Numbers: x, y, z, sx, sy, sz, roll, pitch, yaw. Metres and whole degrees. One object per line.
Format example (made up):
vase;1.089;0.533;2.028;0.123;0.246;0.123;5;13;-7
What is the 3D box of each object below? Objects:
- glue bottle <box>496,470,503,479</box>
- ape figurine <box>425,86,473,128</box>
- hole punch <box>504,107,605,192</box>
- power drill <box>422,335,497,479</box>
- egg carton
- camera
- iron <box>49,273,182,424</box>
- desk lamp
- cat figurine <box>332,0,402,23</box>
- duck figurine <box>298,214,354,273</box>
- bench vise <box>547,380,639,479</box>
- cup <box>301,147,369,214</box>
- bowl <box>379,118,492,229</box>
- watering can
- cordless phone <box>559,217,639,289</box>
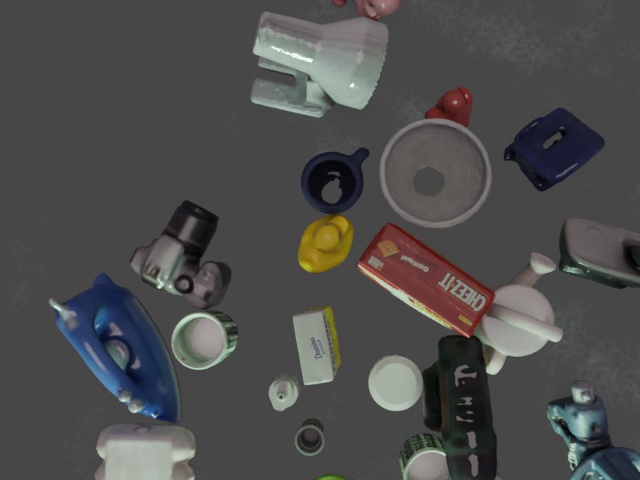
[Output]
glue bottle;0.228;0.333;0.794;0.078;0.173;0.037;43;89;5
ape figurine;0.201;-0.202;0.875;0.078;0.092;0.076;-15;85;1
hole punch;0.351;-0.140;0.866;0.108;0.091;0.101;-39;85;-1
power drill;0.191;0.242;0.784;0.075;0.208;0.230;-4;86;2
egg carton;-0.262;0.332;0.864;0.150;0.069;0.107;0;86;2
camera;-0.198;0.018;0.869;0.143;0.101;0.137;27;87;4
iron;-0.298;0.176;0.840;0.118;0.141;0.258;-37;85;-1
desk lamp;-0.010;-0.251;0.826;0.203;0.213;0.118;12;86;3
cat figurine;0.077;-0.385;0.880;0.128;0.118;0.067;38;88;4
duck figurine;0.008;0.003;0.870;0.077;0.086;0.104;41;88;5
bench vise;0.378;0.306;0.767;0.121;0.220;0.207;-32;85;0
cup;0.028;-0.090;0.872;0.118;0.095;0.091;-45;85;-1
bowl;0.171;-0.096;0.877;0.167;0.075;0.167;0;86;2
watering can;0.272;0.103;0.799;0.101;0.194;0.173;2;86;3
cordless phone;0.429;0.015;0.804;0.147;0.185;0.094;13;86;3
